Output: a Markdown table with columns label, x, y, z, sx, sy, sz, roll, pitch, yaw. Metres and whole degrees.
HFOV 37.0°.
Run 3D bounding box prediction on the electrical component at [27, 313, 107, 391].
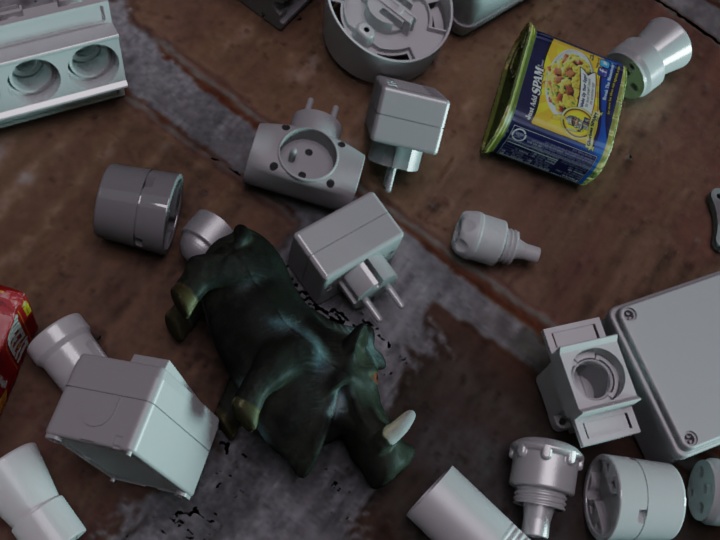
| label | x | y | z | sx | sy | sz | roll | pitch | yaw |
| --- | --- | --- | --- | --- | --- | --- | --- | --- | --- |
| electrical component | -0.179 | 0.057 | 0.675 | 0.040 | 0.040 | 0.046 | -37 | 83 | -22 |

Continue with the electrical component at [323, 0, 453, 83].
| label | x | y | z | sx | sy | sz | roll | pitch | yaw |
| --- | --- | --- | --- | --- | --- | --- | --- | --- | --- |
| electrical component | 0.019 | -0.191 | 0.802 | 0.099 | 0.064 | 0.099 | 4 | 67 | -9 |

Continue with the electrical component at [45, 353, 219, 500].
| label | x | y | z | sx | sy | sz | roll | pitch | yaw |
| --- | --- | --- | --- | --- | --- | --- | --- | --- | --- |
| electrical component | -0.129 | 0.093 | 0.643 | 0.062 | 0.096 | 0.061 | 7 | 63 | 24 |

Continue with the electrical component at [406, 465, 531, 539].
| label | x | y | z | sx | sy | sz | roll | pitch | yaw |
| --- | --- | --- | --- | --- | --- | --- | --- | --- | --- |
| electrical component | 0.073 | 0.166 | 0.675 | 0.081 | 0.043 | 0.043 | 43 | 67 | 8 |

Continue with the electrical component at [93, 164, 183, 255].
| label | x | y | z | sx | sy | sz | roll | pitch | yaw |
| --- | --- | --- | --- | --- | --- | --- | --- | --- | --- |
| electrical component | -0.147 | -0.042 | 0.714 | 0.047 | 0.055 | 0.055 | 12 | 66 | -2 |

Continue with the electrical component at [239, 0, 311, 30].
| label | x | y | z | sx | sy | sz | roll | pitch | yaw |
| --- | --- | --- | --- | --- | --- | --- | --- | --- | --- |
| electrical component | -0.074 | -0.236 | 0.810 | 0.089 | 0.050 | 0.055 | 38 | 66 | 6 |

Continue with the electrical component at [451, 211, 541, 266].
| label | x | y | z | sx | sy | sz | roll | pitch | yaw |
| --- | --- | --- | --- | --- | --- | --- | --- | --- | --- |
| electrical component | 0.098 | -0.019 | 0.762 | 0.061 | 0.035 | 0.035 | 17 | 66 | -7 |

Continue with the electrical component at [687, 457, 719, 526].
| label | x | y | z | sx | sy | sz | roll | pitch | yaw |
| --- | --- | --- | --- | --- | --- | --- | --- | --- | --- |
| electrical component | 0.253 | 0.150 | 0.715 | 0.055 | 0.045 | 0.045 | 9 | 66 | -7 |

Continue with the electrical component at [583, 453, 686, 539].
| label | x | y | z | sx | sy | sz | roll | pitch | yaw |
| --- | --- | --- | --- | --- | --- | --- | --- | --- | --- |
| electrical component | 0.178 | 0.149 | 0.697 | 0.047 | 0.055 | 0.055 | 6 | 67 | -12 |

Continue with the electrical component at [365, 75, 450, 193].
| label | x | y | z | sx | sy | sz | roll | pitch | yaw |
| --- | --- | --- | --- | --- | --- | --- | --- | --- | --- |
| electrical component | 0.028 | -0.093 | 0.763 | 0.047 | 0.083 | 0.075 | 12 | 104 | -6 |

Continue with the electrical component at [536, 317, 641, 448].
| label | x | y | z | sx | sy | sz | roll | pitch | yaw |
| --- | --- | --- | --- | --- | --- | --- | --- | --- | --- |
| electrical component | 0.149 | 0.077 | 0.715 | 0.042 | 0.063 | 0.081 | -11 | 70 | -13 |

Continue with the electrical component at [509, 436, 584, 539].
| label | x | y | z | sx | sy | sz | roll | pitch | yaw |
| --- | --- | --- | --- | --- | --- | --- | --- | --- | --- |
| electrical component | 0.117 | 0.141 | 0.694 | 0.048 | 0.048 | 0.062 | 14 | 73 | -5 |

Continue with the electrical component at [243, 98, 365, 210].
| label | x | y | z | sx | sy | sz | roll | pitch | yaw |
| --- | --- | --- | --- | --- | --- | --- | --- | --- | --- |
| electrical component | -0.035 | -0.087 | 0.759 | 0.077 | 0.044 | 0.079 | 16 | 65 | -4 |

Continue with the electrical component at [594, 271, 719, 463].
| label | x | y | z | sx | sy | sz | roll | pitch | yaw |
| --- | --- | --- | --- | --- | --- | --- | --- | --- | --- |
| electrical component | 0.231 | 0.067 | 0.739 | 0.109 | 0.056 | 0.108 | -17 | 72 | -17 |

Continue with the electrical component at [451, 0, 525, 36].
| label | x | y | z | sx | sy | sz | roll | pitch | yaw |
| --- | --- | --- | --- | --- | --- | --- | --- | --- | --- |
| electrical component | 0.102 | -0.245 | 0.844 | 0.113 | 0.057 | 0.078 | -34 | 77 | -21 |

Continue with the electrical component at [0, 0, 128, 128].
| label | x | y | z | sx | sy | sz | roll | pitch | yaw |
| --- | --- | --- | --- | --- | --- | --- | --- | --- | --- |
| electrical component | -0.229 | -0.144 | 0.734 | 0.121 | 0.078 | 0.063 | -19 | 50 | -18 |

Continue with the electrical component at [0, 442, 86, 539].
| label | x | y | z | sx | sy | sz | roll | pitch | yaw |
| --- | --- | --- | --- | --- | --- | --- | --- | --- | --- |
| electrical component | -0.193 | 0.141 | 0.637 | 0.044 | 0.044 | 0.065 | -35 | 82 | -22 |

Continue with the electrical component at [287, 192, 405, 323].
| label | x | y | z | sx | sy | sz | roll | pitch | yaw |
| --- | --- | --- | --- | --- | --- | --- | --- | --- | --- |
| electrical component | 0.000 | 0.000 | 0.728 | 0.066 | 0.047 | 0.076 | -30 | 75 | -21 |

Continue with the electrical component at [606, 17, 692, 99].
| label | x | y | z | sx | sy | sz | roll | pitch | yaw |
| --- | --- | --- | --- | --- | --- | --- | --- | --- | --- |
| electrical component | 0.225 | -0.165 | 0.841 | 0.055 | 0.045 | 0.045 | -37 | 78 | -21 |
